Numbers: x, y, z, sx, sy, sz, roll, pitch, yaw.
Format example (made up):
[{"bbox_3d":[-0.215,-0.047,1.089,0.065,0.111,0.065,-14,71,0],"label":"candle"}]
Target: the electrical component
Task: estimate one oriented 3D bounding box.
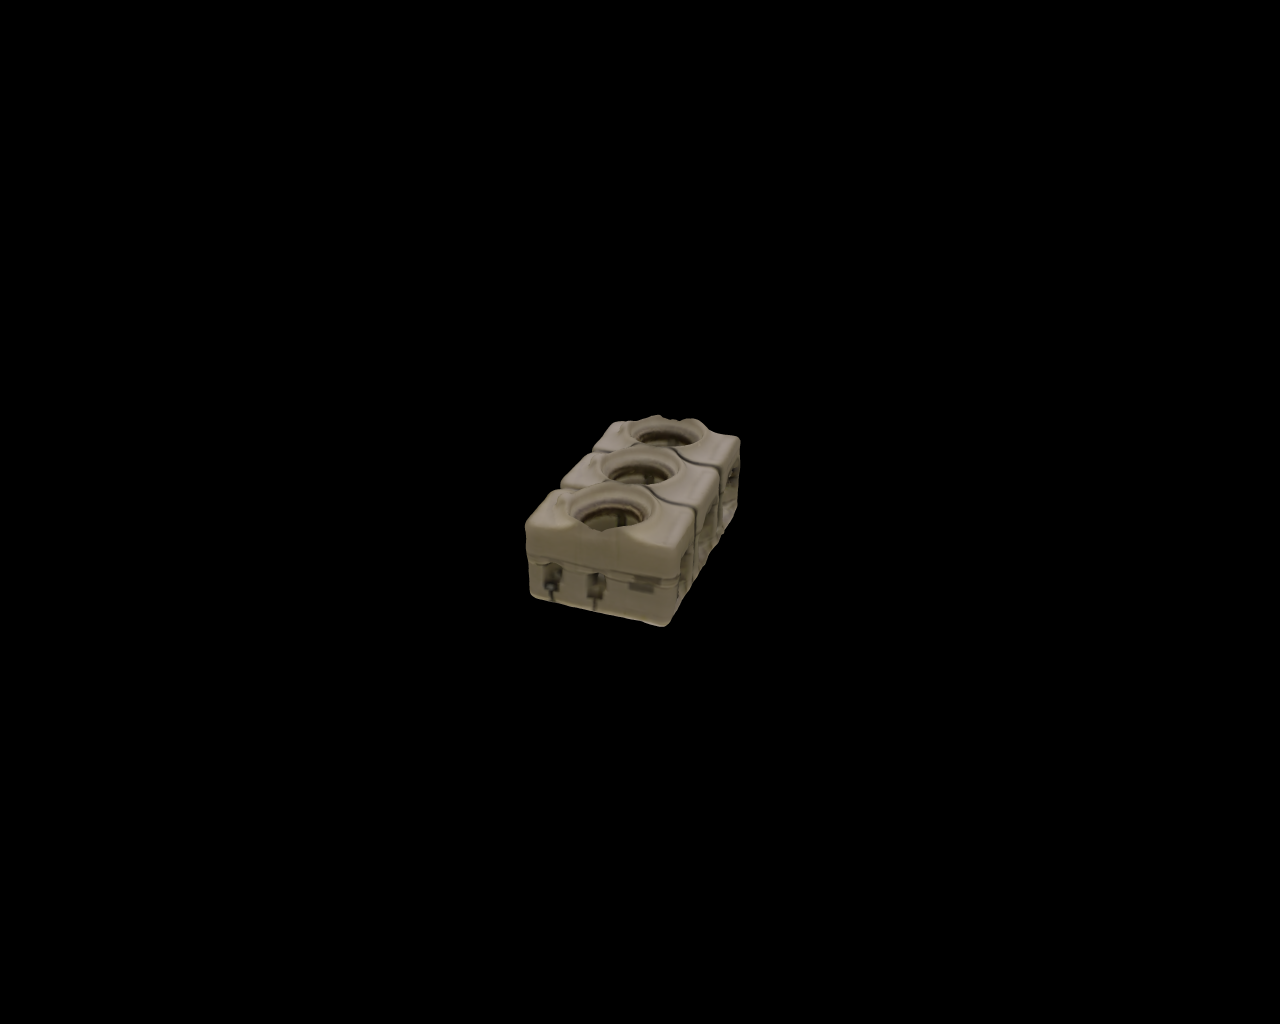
[{"bbox_3d":[0.001,-0.003,0.650,0.089,0.061,0.150,9,30,17],"label":"electrical component"}]
